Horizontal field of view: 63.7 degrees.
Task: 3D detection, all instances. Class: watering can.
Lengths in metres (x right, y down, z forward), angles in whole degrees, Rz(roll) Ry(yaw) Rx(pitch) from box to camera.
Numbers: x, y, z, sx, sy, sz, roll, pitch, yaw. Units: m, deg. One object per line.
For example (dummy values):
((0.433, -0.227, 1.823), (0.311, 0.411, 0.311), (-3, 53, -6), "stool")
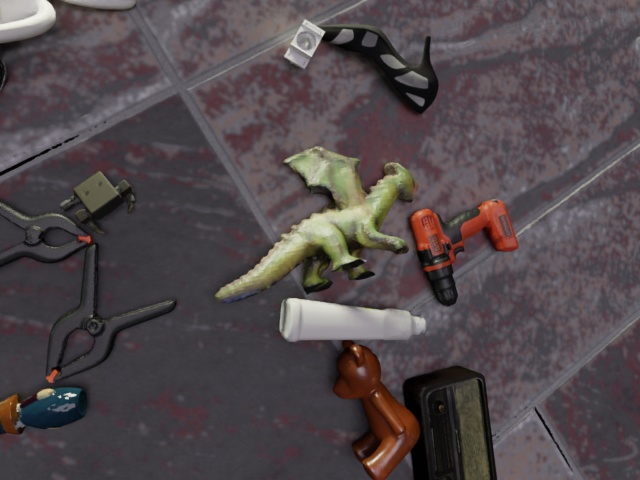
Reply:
((-0.480, -0.381, 0.778), (0.226, 0.102, 0.353), (42, 46, 11), "watering can")

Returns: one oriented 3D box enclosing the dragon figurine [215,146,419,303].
((0.003, -0.045, 0.898), (0.412, 0.120, 0.246), (-11, 71, -17), "dragon figurine")
